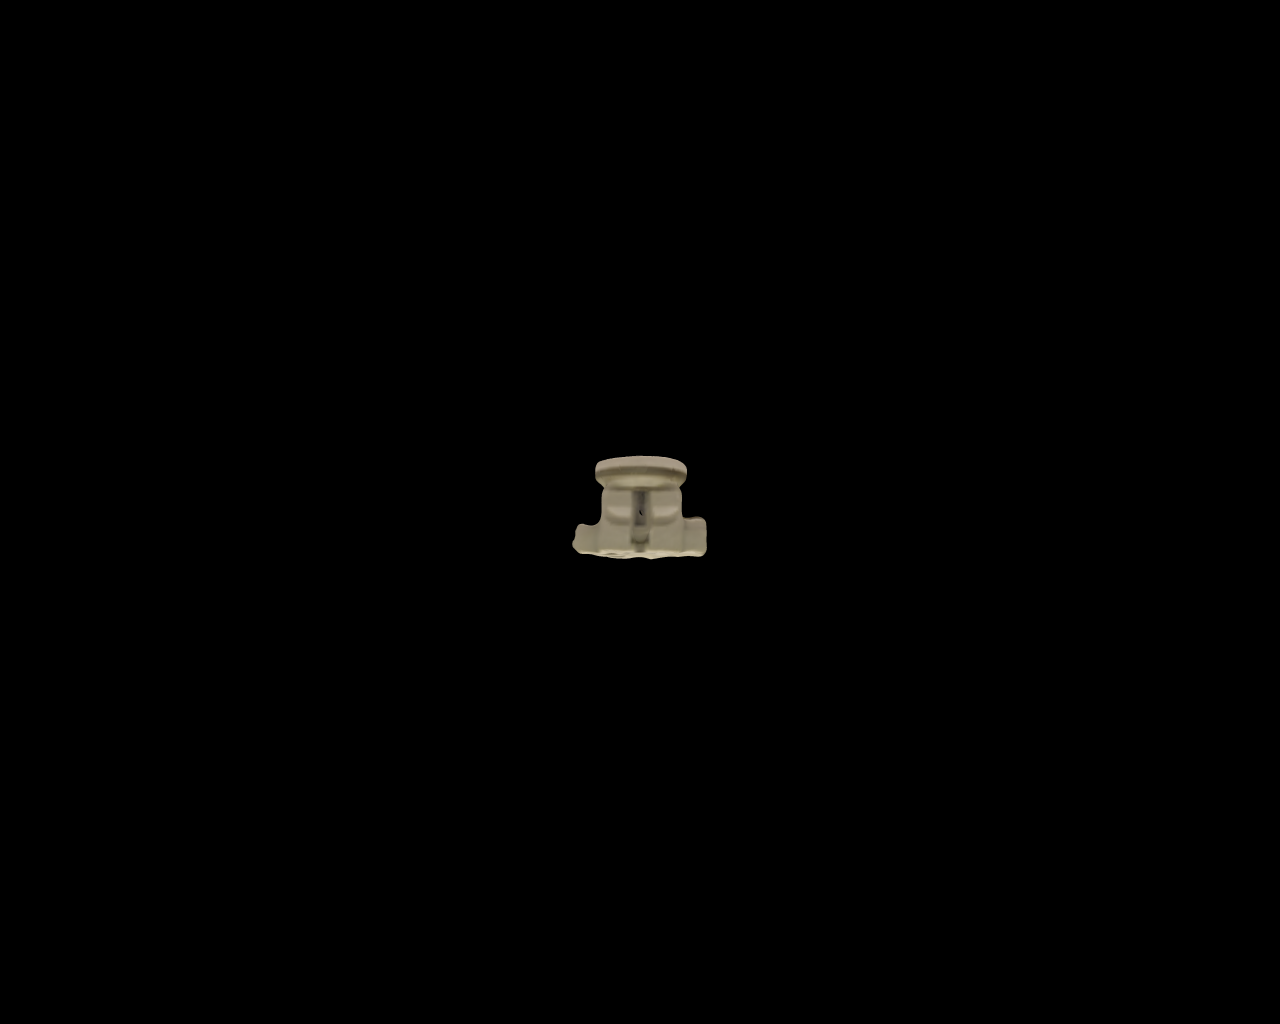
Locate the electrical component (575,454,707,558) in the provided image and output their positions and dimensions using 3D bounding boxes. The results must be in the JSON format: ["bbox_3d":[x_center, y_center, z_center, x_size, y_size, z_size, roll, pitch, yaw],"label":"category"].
[{"bbox_3d":[0.001,-0.003,0.650,0.078,0.057,0.058,0,-7,0],"label":"electrical component"}]
